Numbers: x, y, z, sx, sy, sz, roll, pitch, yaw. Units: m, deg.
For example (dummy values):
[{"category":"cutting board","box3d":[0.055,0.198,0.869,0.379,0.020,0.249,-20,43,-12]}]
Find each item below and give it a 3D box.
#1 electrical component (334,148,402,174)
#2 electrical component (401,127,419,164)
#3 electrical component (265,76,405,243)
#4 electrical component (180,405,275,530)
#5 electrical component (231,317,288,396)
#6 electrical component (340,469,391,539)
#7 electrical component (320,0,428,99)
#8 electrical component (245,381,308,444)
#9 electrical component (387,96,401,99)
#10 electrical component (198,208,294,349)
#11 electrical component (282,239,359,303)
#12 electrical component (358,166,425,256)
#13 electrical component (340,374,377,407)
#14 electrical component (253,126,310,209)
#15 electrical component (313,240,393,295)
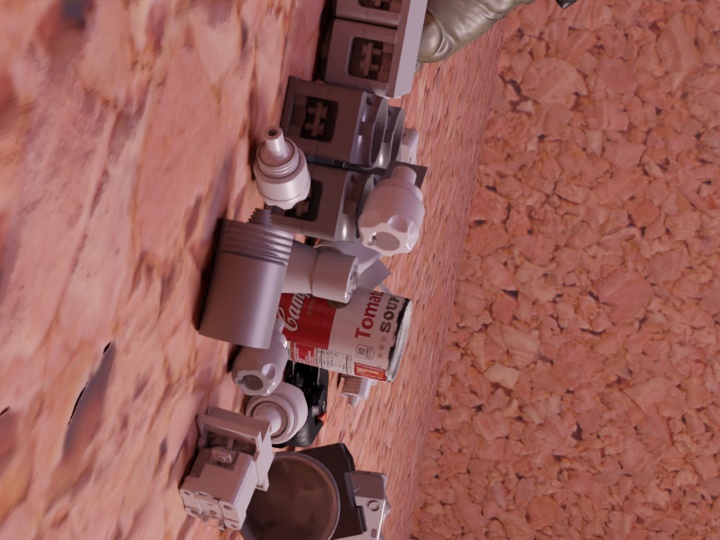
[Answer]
[{"category":"electrical component","box3d":[0.005,-0.086,0.955,0.080,0.051,0.080,12,90,-81]},{"category":"electrical component","box3d":[0.026,-0.097,1.081,0.055,0.050,0.089,-62,162,-60]},{"category":"electrical component","box3d":[-0.013,-0.080,0.819,0.186,0.060,0.105,-23,125,-79]},{"category":"electrical component","box3d":[-0.087,0.131,0.701,0.081,0.042,0.063,89,17,-54]},{"category":"electrical component","box3d":[-0.067,0.057,0.752,0.061,0.035,0.035,-71,170,-49]},{"category":"electrical component","box3d":[-0.021,0.256,1.120,0.048,0.100,0.099,-91,-170,-69]},{"category":"electrical component","box3d":[0.016,-0.211,0.812,0.089,0.062,0.150,-47,149,-74]},{"category":"electrical component","box3d":[-0.065,0.109,0.803,0.062,0.043,0.043,-33,135,-76]},{"category":"electrical component","box3d":[0.029,-0.195,1.018,0.035,0.035,0.061,-68,165,-47]},{"category":"electrical component","box3d":[-0.067,0.003,0.643,0.043,0.043,0.081,21,82,-81]},{"category":"electrical component","box3d":[-0.034,0.001,0.781,0.044,0.065,0.044,12,90,-82]},{"category":"electrical component","box3d":[0.024,-0.044,0.753,0.043,0.043,0.062,89,14,-56]},{"category":"electrical component","box3d":[0.001,0.117,1.239,0.043,0.043,0.081,74,29,-72]},{"category":"electrical component","box3d":[-0.051,-0.067,0.679,0.061,0.035,0.035,83,21,-58]},{"category":"electrical component","box3d":[0.000,0.000,0.921,0.044,0.079,0.077,-42,178,32]}]
